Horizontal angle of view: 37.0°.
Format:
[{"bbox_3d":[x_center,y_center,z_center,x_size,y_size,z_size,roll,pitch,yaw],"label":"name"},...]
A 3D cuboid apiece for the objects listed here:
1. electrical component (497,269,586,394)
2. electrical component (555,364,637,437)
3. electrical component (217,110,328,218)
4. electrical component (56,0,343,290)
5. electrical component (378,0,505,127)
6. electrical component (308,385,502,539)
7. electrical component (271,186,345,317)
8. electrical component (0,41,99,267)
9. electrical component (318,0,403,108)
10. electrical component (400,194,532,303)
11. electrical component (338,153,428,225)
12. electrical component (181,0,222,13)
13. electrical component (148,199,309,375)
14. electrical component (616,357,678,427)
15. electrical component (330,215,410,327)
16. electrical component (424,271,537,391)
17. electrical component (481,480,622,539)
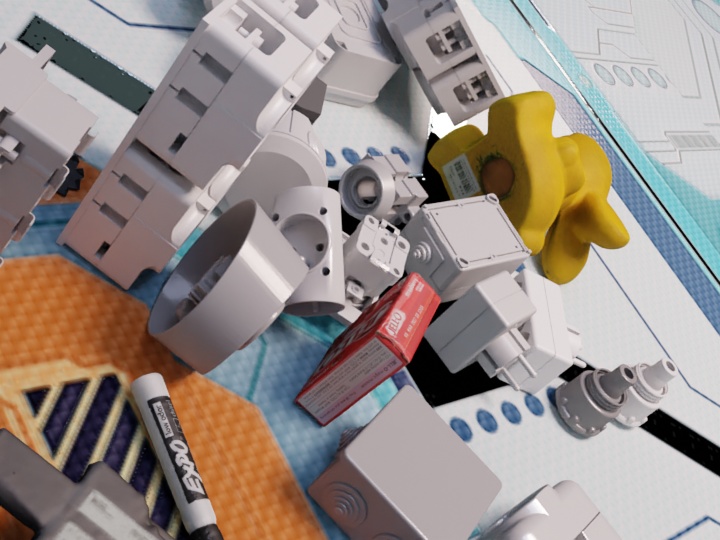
[{"bbox_3d":[0.148,0.055,0.848,0.076,0.047,0.083,25,40,-23],"label":"electrical component"},{"bbox_3d":[0.186,0.096,0.831,0.048,0.062,0.048,26,40,-24],"label":"electrical component"},{"bbox_3d":[-0.062,-0.070,0.747,0.080,0.080,0.051,29,33,-19],"label":"electrical component"},{"bbox_3d":[-0.092,-0.080,0.636,0.060,0.186,0.105,39,36,-7],"label":"electrical component"},{"bbox_3d":[0.062,-0.223,0.977,0.105,0.060,0.186,54,13,-38],"label":"electrical component"},{"bbox_3d":[0.027,0.132,0.655,0.099,0.048,0.100,46,36,4],"label":"electrical component"},{"bbox_3d":[-0.050,-0.010,0.706,0.044,0.079,0.077,42,43,-69],"label":"electrical component"},{"bbox_3d":[-0.194,-0.050,0.565,0.063,0.121,0.078,36,37,-15],"label":"electrical component"},{"bbox_3d":[-0.023,-0.203,0.932,0.078,0.057,0.113,6,50,-40],"label":"electrical component"},{"bbox_3d":[0.072,-0.013,0.838,0.096,0.061,0.061,-11,62,-39],"label":"electrical component"},{"bbox_3d":[0.015,-0.062,0.841,0.055,0.048,0.066,-8,60,-56],"label":"electrical component"},{"bbox_3d":[-0.110,-0.232,0.877,0.138,0.074,0.052,-90,168,-61],"label":"electrical component"},{"bbox_3d":[-0.080,0.011,0.635,0.064,0.099,0.099,46,36,-8],"label":"electrical component"},{"bbox_3d":[0.230,0.094,0.874,0.048,0.062,0.048,25,40,-24],"label":"electrical component"},{"bbox_3d":[0.000,0.000,0.749,0.042,0.064,0.081,33,38,-13],"label":"electrical component"},{"bbox_3d":[0.099,0.053,0.788,0.047,0.065,0.076,-21,70,-51],"label":"electrical component"},{"bbox_3d":[0.118,0.178,0.692,0.059,0.053,0.095,52,37,11],"label":"electrical component"}]
